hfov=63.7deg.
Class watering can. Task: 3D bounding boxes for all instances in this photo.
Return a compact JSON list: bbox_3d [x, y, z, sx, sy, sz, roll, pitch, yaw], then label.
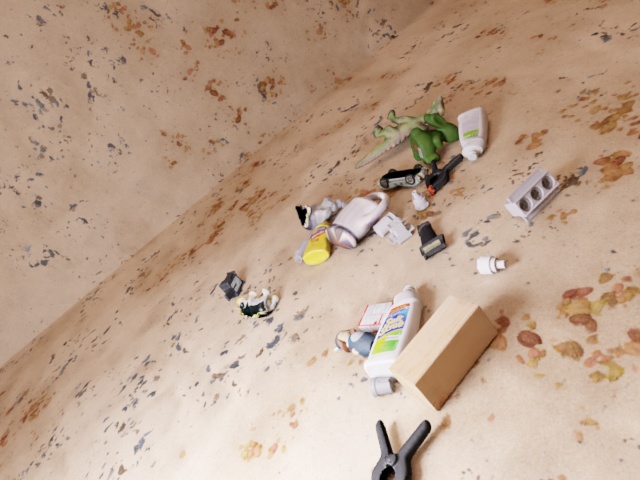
[{"bbox_3d":[0.105,-0.069,1.715,0.103,0.227,0.346,47,-19,-15],"label":"watering can"}]

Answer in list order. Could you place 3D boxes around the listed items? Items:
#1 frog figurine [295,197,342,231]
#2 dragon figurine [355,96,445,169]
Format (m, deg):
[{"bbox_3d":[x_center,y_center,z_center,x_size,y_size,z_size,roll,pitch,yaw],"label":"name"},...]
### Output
[{"bbox_3d":[0.006,-0.096,1.909,0.160,0.123,0.136,-7,-9,-28],"label":"frog figurine"},{"bbox_3d":[0.329,-0.396,1.978,0.120,0.412,0.245,44,-8,-35],"label":"dragon figurine"}]
